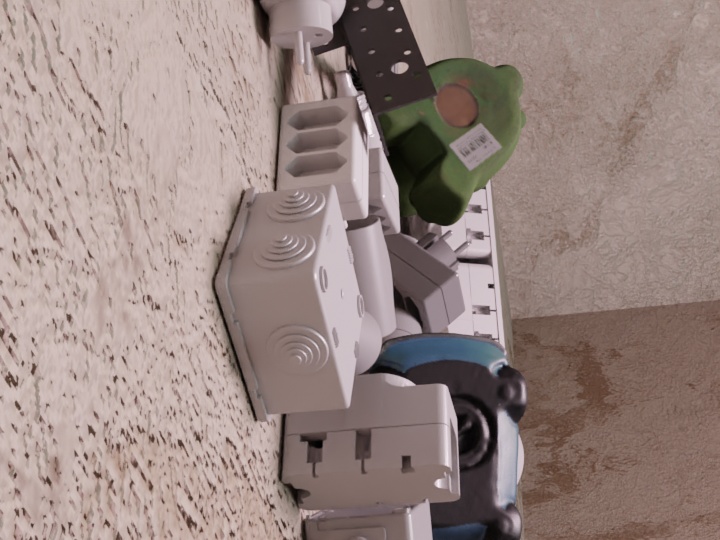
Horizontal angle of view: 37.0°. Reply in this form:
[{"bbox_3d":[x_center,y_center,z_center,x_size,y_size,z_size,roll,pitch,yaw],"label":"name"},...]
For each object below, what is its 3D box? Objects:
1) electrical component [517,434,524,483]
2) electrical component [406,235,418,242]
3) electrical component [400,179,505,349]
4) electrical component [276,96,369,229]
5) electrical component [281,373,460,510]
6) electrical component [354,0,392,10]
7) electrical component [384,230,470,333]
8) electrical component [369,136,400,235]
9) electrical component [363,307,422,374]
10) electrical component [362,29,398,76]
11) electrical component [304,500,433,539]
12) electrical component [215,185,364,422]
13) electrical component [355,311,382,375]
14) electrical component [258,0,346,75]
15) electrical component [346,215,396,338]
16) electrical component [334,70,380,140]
[{"bbox_3d":[0.090,0.163,0.979,0.060,0.108,0.108,55,30,-58],"label":"electrical component"},{"bbox_3d":[0.034,-0.010,0.935,0.062,0.043,0.043,16,68,-78],"label":"electrical component"},{"bbox_3d":[0.079,0.007,1.002,0.105,0.060,0.186,130,-39,-63],"label":"electrical component"},{"bbox_3d":[-0.018,-0.055,0.660,0.076,0.047,0.065,69,18,-55],"label":"electrical component"},{"bbox_3d":[0.007,0.094,0.589,0.050,0.089,0.055,70,17,-54],"label":"electrical component"},{"bbox_3d":[-0.001,-0.246,0.863,0.076,0.047,0.083,34,51,-77],"label":"electrical component"},{"bbox_3d":[0.051,-0.004,0.835,0.083,0.076,0.047,37,-23,36],"label":"electrical component"},{"bbox_3d":[-0.002,-0.070,0.758,0.065,0.047,0.076,59,27,-67],"label":"electrical component"},{"bbox_3d":[0.021,0.061,0.794,0.047,0.055,0.055,-89,168,-53],"label":"electrical component"},{"bbox_3d":[0.014,-0.173,0.914,0.066,0.048,0.055,-8,100,-80],"label":"electrical component"},{"bbox_3d":[0.007,0.167,0.624,0.096,0.062,0.061,28,56,-78],"label":"electrical component"},{"bbox_3d":[-0.031,0.014,0.541,0.099,0.048,0.099,-81,162,-55],"label":"electrical component"},{"bbox_3d":[-0.016,0.037,0.636,0.065,0.044,0.044,43,42,-68],"label":"electrical component"},{"bbox_3d":[-0.036,-0.155,0.630,0.077,0.043,0.079,34,50,-77],"label":"electrical component"},{"bbox_3d":[0.000,0.000,0.737,0.079,0.043,0.077,-67,149,-71],"label":"electrical component"},{"bbox_3d":[-0.007,-0.117,0.795,0.035,0.035,0.061,-75,153,-63],"label":"electrical component"}]
